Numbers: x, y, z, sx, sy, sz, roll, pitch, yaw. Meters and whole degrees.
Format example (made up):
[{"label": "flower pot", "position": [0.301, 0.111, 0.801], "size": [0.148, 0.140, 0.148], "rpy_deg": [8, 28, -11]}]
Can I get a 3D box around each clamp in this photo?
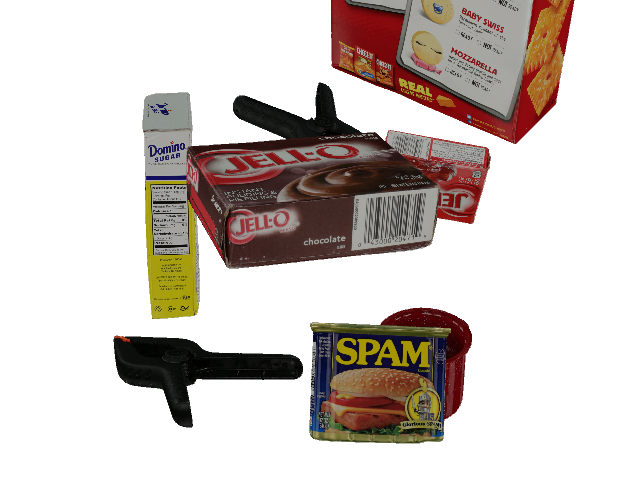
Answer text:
[{"label": "clamp", "position": [-0.146, 0.134, 1.085], "size": [0.210, 0.036, 0.164], "rpy_deg": [9, 17, 33]}, {"label": "clamp", "position": [-0.013, -0.110, 1.097], "size": [0.120, 0.039, 0.172], "rpy_deg": [-13, 40, -22]}]

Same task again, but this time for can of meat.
[{"label": "can of meat", "position": [0.042, 0.104, 0.781], "size": [0.102, 0.084, 0.057], "rpy_deg": [3, -5, -6]}]

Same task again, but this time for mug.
[{"label": "mug", "position": [0.110, 0.121, 1.066], "size": [0.093, 0.081, 0.117], "rpy_deg": [23, 40, 34]}]

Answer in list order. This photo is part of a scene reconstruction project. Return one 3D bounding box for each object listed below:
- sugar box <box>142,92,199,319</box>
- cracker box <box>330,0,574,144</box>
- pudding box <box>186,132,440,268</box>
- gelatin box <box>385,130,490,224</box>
[{"label": "sugar box", "position": [-0.130, -0.030, 0.922], "size": [0.048, 0.176, 0.093], "rpy_deg": [-4, 26, -6]}, {"label": "cracker box", "position": [0.090, -0.192, 0.725], "size": [0.164, 0.214, 0.072], "rpy_deg": [28, 51, 27]}, {"label": "pudding box", "position": [-0.007, -0.024, 0.558], "size": [0.113, 0.039, 0.090], "rpy_deg": [-4, 25, -18]}, {"label": "gelatin box", "position": [0.095, -0.053, 0.912], "size": [0.089, 0.030, 0.073], "rpy_deg": [11, -37, 4]}]
